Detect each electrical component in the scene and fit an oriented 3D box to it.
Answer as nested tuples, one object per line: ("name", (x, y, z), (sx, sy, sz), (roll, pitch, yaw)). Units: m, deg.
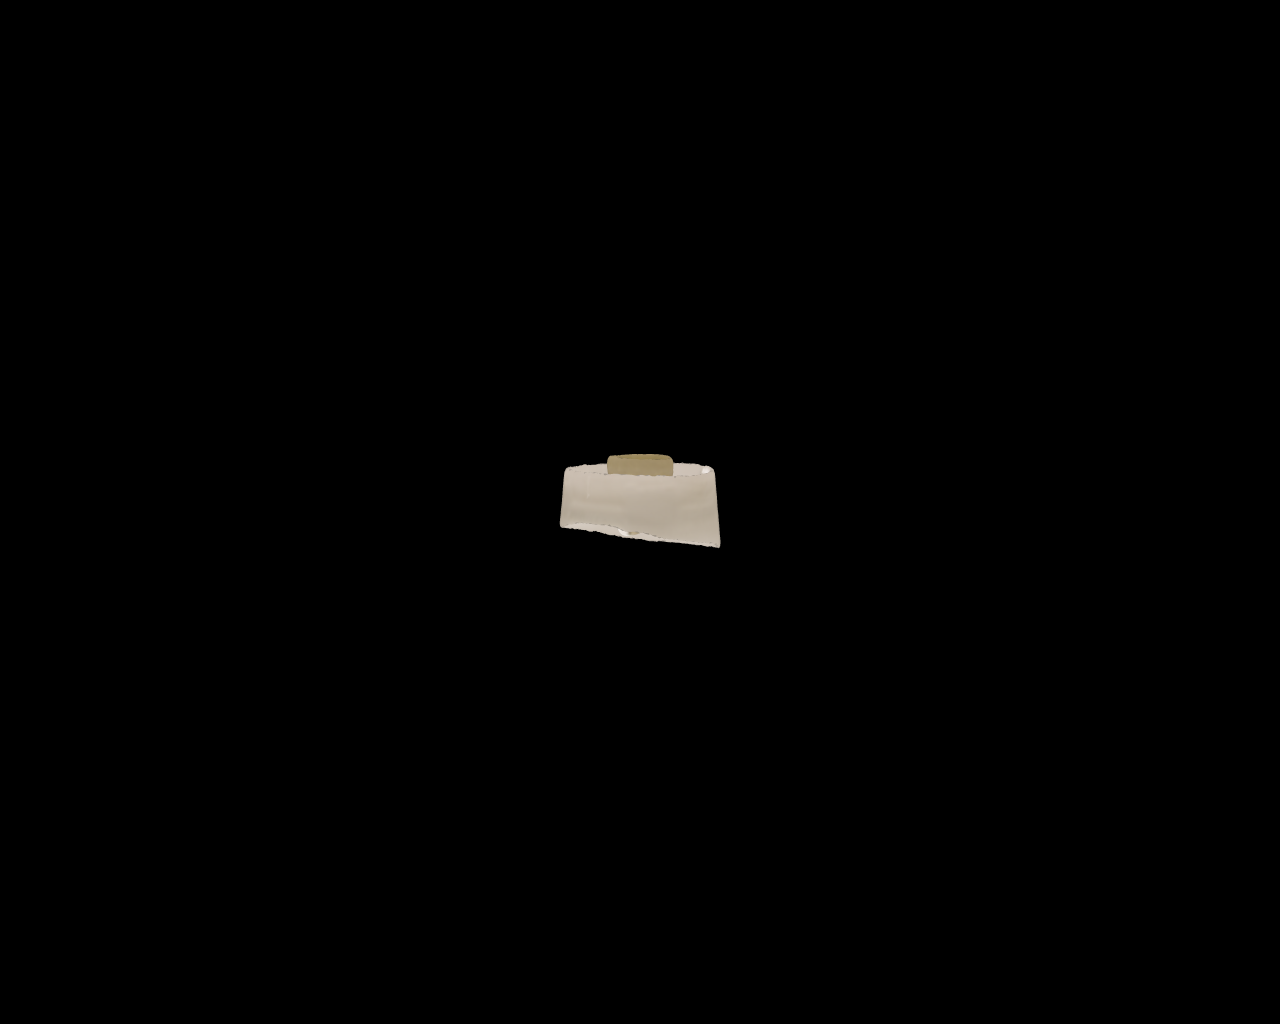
("electrical component", (0.001, -0.003, 0.650), (0.099, 0.064, 0.099), (0, 8, 0))
